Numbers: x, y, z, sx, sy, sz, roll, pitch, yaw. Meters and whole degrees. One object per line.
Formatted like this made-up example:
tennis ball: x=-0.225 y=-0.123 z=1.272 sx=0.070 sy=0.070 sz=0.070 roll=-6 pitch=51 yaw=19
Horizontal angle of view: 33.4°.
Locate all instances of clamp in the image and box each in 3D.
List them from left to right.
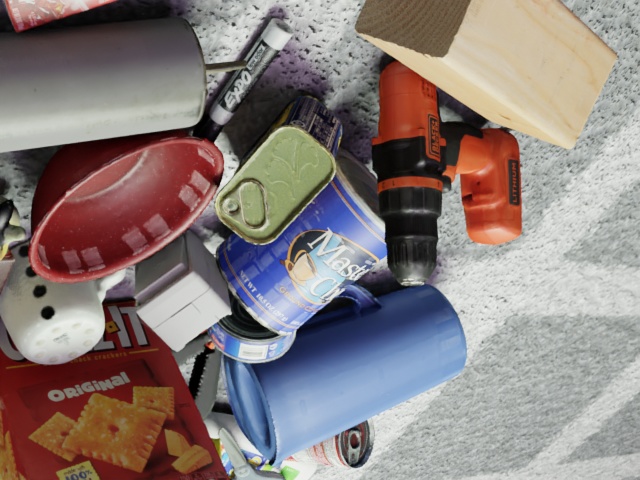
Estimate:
clamp: x=-0.169 y=0.167 z=1.018 sx=0.164 sy=0.036 sz=0.210 roll=36 pitch=78 yaw=-32

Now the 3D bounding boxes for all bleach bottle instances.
bleach bottle: x=-0.112 y=0.243 z=1.213 sx=0.103 sy=0.068 sz=0.250 roll=-41 pitch=143 yaw=17

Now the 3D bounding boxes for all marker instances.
marker: x=-0.061 y=-0.116 z=0.807 sx=0.020 sy=0.020 sz=0.121 roll=9 pitch=131 yaw=-44

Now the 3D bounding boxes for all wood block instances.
wood block: x=0.132 y=-0.151 z=0.816 sx=0.205 sy=0.091 sz=0.090 roll=21 pitch=95 yaw=-50

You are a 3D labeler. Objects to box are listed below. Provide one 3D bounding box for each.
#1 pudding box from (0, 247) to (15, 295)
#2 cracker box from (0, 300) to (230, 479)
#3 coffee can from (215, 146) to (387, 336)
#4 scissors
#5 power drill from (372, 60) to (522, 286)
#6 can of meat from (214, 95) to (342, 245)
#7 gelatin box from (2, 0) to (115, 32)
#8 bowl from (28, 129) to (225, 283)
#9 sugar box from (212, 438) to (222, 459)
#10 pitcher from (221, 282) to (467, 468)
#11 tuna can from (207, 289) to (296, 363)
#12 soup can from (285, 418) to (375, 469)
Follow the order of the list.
pudding box: x=-0.297 y=0.042 z=0.822 sx=0.089 sy=0.039 sz=0.114 roll=1 pitch=136 yaw=-38
cracker box: x=-0.188 y=0.152 z=0.891 sx=0.163 sy=0.214 sz=0.072 roll=-3 pitch=137 yaw=-35
coffee can: x=-0.006 y=0.001 z=0.928 sx=0.140 sy=0.103 sz=0.102 roll=-40 pitch=146 yaw=16
scissors: x=-0.099 y=0.264 z=1.181 sx=0.096 sy=0.016 sz=0.201 roll=-32 pitch=142 yaw=7
power drill: x=0.111 y=-0.045 z=0.909 sx=0.057 sy=0.184 sz=0.187 roll=-6 pitch=169 yaw=33
can of meat: x=-0.030 y=-0.058 z=0.839 sx=0.057 sy=0.084 sz=0.102 roll=39 pitch=115 yaw=-11
gelatin box: x=-0.162 y=-0.175 z=0.641 sx=0.073 sy=0.030 sz=0.089 roll=-21 pitch=146 yaw=-12
bowl: x=-0.153 y=-0.039 z=0.791 sx=0.162 sy=0.055 sz=0.162 roll=-31 pitch=159 yaw=-14
sugar box: x=-0.196 y=0.232 z=1.090 sx=0.176 sy=0.048 sz=0.093 roll=9 pitch=132 yaw=-16
pitcher: x=0.026 y=0.121 z=1.107 sx=0.242 sy=0.145 sz=0.149 roll=-19 pitch=160 yaw=-22
tuna can: x=-0.062 y=0.071 z=0.996 sx=0.086 sy=0.086 sz=0.034 roll=-13 pitch=143 yaw=-23
soup can: x=0.001 y=0.219 z=1.198 sx=0.102 sy=0.068 sz=0.068 roll=-3 pitch=164 yaw=37
